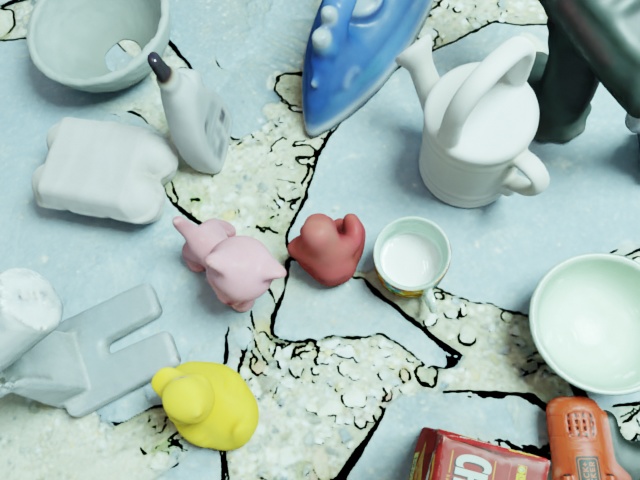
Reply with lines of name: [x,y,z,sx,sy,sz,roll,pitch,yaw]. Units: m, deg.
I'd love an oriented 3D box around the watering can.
watering can: [0.136,-0.111,0.515,0.172,0.194,0.101,26,78,14]

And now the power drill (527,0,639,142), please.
power drill: [0.219,-0.187,0.520,0.075,0.208,0.229,-33,72,-3]

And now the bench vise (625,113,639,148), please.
bench vise: [0.380,-0.109,0.469,0.207,0.220,0.121,-20,72,1]

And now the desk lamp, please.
desk lamp: [-0.262,0.097,0.494,0.203,0.214,0.118,-28,72,-1]

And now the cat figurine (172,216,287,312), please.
cat figurine: [-0.089,0.018,0.546,0.127,0.118,0.067,37,81,16]

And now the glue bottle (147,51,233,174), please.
glue bottle: [-0.130,-0.132,0.568,0.037,0.173,0.078,8,74,10]

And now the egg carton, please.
egg carton: [-0.229,-0.074,0.617,0.150,0.069,0.107,9,75,10]

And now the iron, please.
iron: [0.038,-0.246,0.596,0.118,0.141,0.258,23,77,14]

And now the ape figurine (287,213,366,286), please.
ape figurine: [0.005,0.002,0.552,0.077,0.092,0.076,-5,73,6]

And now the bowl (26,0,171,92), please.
bowl: [-0.243,-0.235,0.665,0.167,0.075,0.167,-2,73,7]

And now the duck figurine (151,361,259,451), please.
duck figurine: [-0.109,0.151,0.525,0.104,0.086,0.077,31,80,15]
